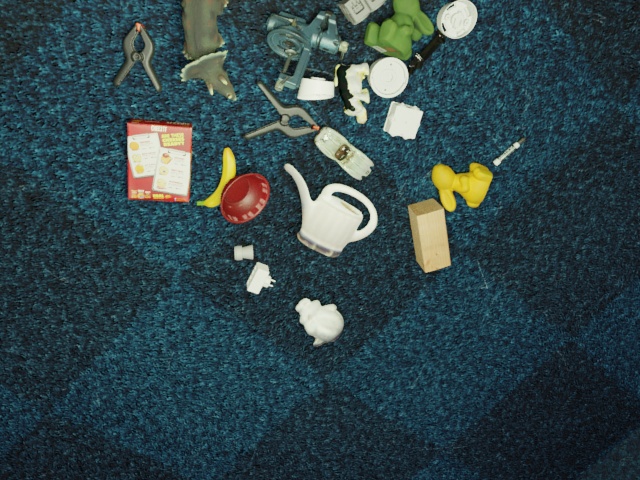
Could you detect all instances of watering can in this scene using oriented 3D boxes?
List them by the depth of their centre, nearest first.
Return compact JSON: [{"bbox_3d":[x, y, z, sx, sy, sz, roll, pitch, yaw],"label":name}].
[{"bbox_3d":[0.005,-0.077,1.535,0.345,0.106,0.222,25,106,-21],"label":"watering can"}]

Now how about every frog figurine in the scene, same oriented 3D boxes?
[{"bbox_3d":[0.002,0.251,1.675,0.139,0.122,0.157,-36,110,-31],"label":"frog figurine"}]
